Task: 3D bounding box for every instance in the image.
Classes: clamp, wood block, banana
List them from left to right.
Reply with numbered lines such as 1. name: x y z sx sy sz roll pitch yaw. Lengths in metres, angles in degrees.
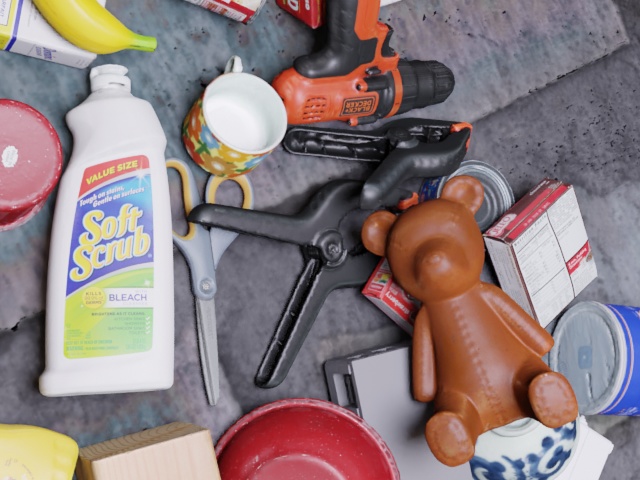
1. banana: -0.198 -0.215 0.791 0.069 0.037 0.198 -38 104 -45
2. wood block: -0.112 0.250 0.797 0.090 0.090 0.206 -12 90 -24
3. clamp: -0.006 0.001 0.890 0.209 0.036 0.164 -37 113 -24
4. clamp: 0.056 -0.079 0.919 0.171 0.039 0.120 -20 48 -42

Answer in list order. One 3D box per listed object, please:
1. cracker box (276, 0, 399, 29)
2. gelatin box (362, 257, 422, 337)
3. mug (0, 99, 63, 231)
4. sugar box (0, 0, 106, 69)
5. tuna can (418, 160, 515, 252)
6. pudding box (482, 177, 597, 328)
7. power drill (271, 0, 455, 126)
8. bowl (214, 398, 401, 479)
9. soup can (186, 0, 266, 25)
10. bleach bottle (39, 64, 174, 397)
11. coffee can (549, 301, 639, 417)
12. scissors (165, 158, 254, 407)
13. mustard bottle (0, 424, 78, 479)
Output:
1. cracker box: 0.063 -0.290 0.901 0.213 0.072 0.164 -24 133 -25
2. gelatin box: 0.087 0.040 0.923 0.089 0.030 0.073 41 73 -35
3. mug: -0.245 -0.053 0.774 0.117 0.082 0.093 -15 91 -25
4. sugar box: -0.252 -0.196 0.807 0.176 0.048 0.093 13 79 -26
5. tuna can: 0.133 -0.029 0.965 0.086 0.034 0.086 3 83 -24
6. pudding box: 0.201 0.014 0.966 0.090 0.039 0.113 -40 124 -21
7. power drill: 0.056 -0.182 0.881 0.184 0.057 0.188 -12 133 -33
8. bowl: -0.016 0.206 0.827 0.162 0.055 0.162 0 90 3
9. soup can: -0.093 -0.225 0.868 0.102 0.069 0.068 19 77 -20
10. bleach bottle: -0.165 -0.010 0.816 0.102 0.068 0.251 -2 81 -10
11. coffee can: 0.299 0.113 0.985 0.140 0.103 0.103 7 82 -23
12. scissors: -0.080 0.025 0.875 0.096 0.016 0.202 -20 93 -24
13. mustard bottle: -0.275 0.157 0.751 0.191 0.058 0.096 24 76 -20
